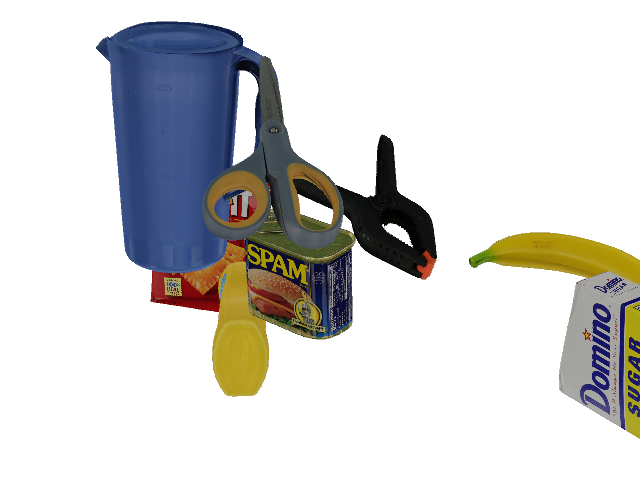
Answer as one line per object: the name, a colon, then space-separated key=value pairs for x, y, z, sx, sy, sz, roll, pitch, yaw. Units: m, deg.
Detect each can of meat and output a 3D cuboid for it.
can of meat: x=-0.019 y=0.030 z=0.917 sx=0.102 sy=0.084 sz=0.057 roll=20 pitch=35 yaw=36

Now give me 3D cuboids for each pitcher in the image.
pitcher: x=-0.137 y=-0.093 z=1.082 sx=0.144 sy=0.243 sz=0.149 roll=-11 pitch=28 yaw=-29

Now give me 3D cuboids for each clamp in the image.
clamp: x=0.055 y=-0.036 z=1.220 sx=0.164 sy=0.210 sz=0.036 roll=-14 pitch=-37 yaw=-25

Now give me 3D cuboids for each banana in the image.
banana: x=0.250 y=0.025 z=1.045 sx=0.198 sy=0.037 sz=0.069 roll=10 pitch=47 yaw=26

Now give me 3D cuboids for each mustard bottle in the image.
mustard bottle: x=-0.085 y=0.078 z=1.158 sx=0.058 sy=0.096 sz=0.191 roll=-1 pitch=28 yaw=-2

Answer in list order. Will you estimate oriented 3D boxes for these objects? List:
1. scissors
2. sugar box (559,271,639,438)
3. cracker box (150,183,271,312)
scissors: x=-0.047 y=-0.061 z=0.710 sx=0.096 sy=0.016 sz=0.202 roll=-12 pitch=45 yaw=-17
sugar box: x=0.244 y=0.097 z=0.720 sx=0.048 sy=0.093 sz=0.176 roll=-16 pitch=30 yaw=-38
cracker box: x=-0.166 y=-0.001 z=1.616 sx=0.164 sy=0.214 sz=0.072 roll=9 pitch=18 yaw=9
